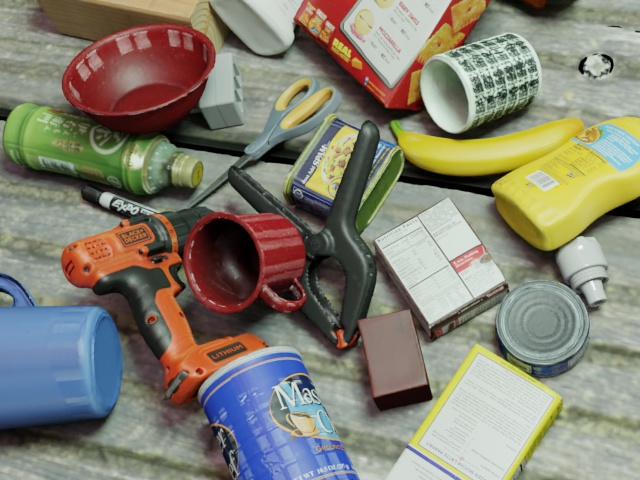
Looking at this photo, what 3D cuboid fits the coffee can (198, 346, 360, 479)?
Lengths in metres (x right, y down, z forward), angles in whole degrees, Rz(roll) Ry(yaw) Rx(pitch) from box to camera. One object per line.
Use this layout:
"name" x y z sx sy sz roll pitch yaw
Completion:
"coffee can" -0.036 0.180 0.949 0.103 0.102 0.140 -27 63 -1

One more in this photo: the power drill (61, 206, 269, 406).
"power drill" -0.132 0.055 1.028 0.184 0.057 0.188 -21 66 -42

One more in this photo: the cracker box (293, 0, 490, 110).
"cracker box" 0.089 -0.265 1.088 0.164 0.071 0.214 47 120 27

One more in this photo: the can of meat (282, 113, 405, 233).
"can of meat" 0.026 -0.066 1.077 0.084 0.057 0.102 27 73 21

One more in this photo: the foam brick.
"foam brick" 0.070 0.111 0.987 0.053 0.051 0.078 -13 63 5

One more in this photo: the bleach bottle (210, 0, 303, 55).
"bleach bottle" -0.028 -0.334 1.203 0.068 0.102 0.250 -4 51 48

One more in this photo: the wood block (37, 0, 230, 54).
"wood block" -0.208 -0.276 1.210 0.206 0.090 0.090 15 68 19

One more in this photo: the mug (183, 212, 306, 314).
"mug" -0.058 0.025 0.992 0.117 0.081 0.093 41 115 23

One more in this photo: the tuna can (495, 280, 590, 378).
"tuna can" 0.204 0.080 0.981 0.086 0.033 0.086 -5 64 10

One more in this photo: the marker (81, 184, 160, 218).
"marker" -0.204 -0.034 1.134 0.121 0.020 0.020 21 71 20

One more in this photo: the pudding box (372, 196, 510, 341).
"pudding box" 0.116 0.026 1.024 0.090 0.039 0.113 -30 61 -2

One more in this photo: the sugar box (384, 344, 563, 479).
"sugar box" 0.130 0.190 0.941 0.093 0.048 0.176 31 79 23

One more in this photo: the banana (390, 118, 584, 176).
"banana" 0.163 -0.095 1.071 0.198 0.037 0.069 2 66 14

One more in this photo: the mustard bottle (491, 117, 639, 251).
"mustard bottle" 0.266 -0.067 1.016 0.191 0.058 0.096 -31 35 -8

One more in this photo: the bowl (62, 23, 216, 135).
"bowl" -0.182 -0.158 1.106 0.162 0.055 0.162 -6 43 5

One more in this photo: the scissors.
"scissors" -0.065 -0.110 1.137 0.202 0.016 0.096 -31 36 14

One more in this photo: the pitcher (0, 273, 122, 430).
"pitcher" -0.321 0.114 1.034 0.243 0.145 0.149 -4 106 7

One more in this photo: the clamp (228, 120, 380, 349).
"clamp" -0.007 0.001 1.029 0.165 0.036 0.210 -8 88 27
